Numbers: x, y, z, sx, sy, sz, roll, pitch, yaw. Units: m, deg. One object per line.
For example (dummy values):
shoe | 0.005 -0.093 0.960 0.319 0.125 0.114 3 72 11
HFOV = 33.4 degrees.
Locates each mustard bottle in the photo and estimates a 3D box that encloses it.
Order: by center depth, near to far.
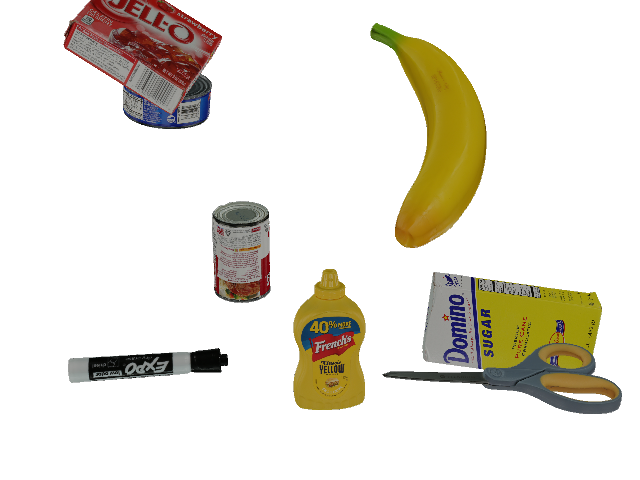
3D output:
mustard bottle | 0.012 0.130 1.426 0.096 0.192 0.058 -2 18 -6

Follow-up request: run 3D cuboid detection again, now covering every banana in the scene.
banana | 0.072 -0.068 0.681 0.069 0.198 0.037 -1 -43 -3

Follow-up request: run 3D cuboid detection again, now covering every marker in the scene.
marker | -0.132 0.096 0.821 0.121 0.020 0.020 -4 0 -4

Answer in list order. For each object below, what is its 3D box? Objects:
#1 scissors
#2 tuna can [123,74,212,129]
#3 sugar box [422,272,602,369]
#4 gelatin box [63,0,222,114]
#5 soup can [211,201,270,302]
scissors | 0.159 0.110 0.926 0.202 0.016 0.096 10 29 6
tuna can | -0.149 -0.139 1.039 0.086 0.034 0.086 5 28 -3
sugar box | 0.201 0.093 1.134 0.176 0.093 0.048 6 21 2
gelatin box | -0.122 -0.139 0.739 0.089 0.073 0.030 32 -47 -8
soup can | -0.093 0.013 1.259 0.068 0.102 0.068 0 26 0
